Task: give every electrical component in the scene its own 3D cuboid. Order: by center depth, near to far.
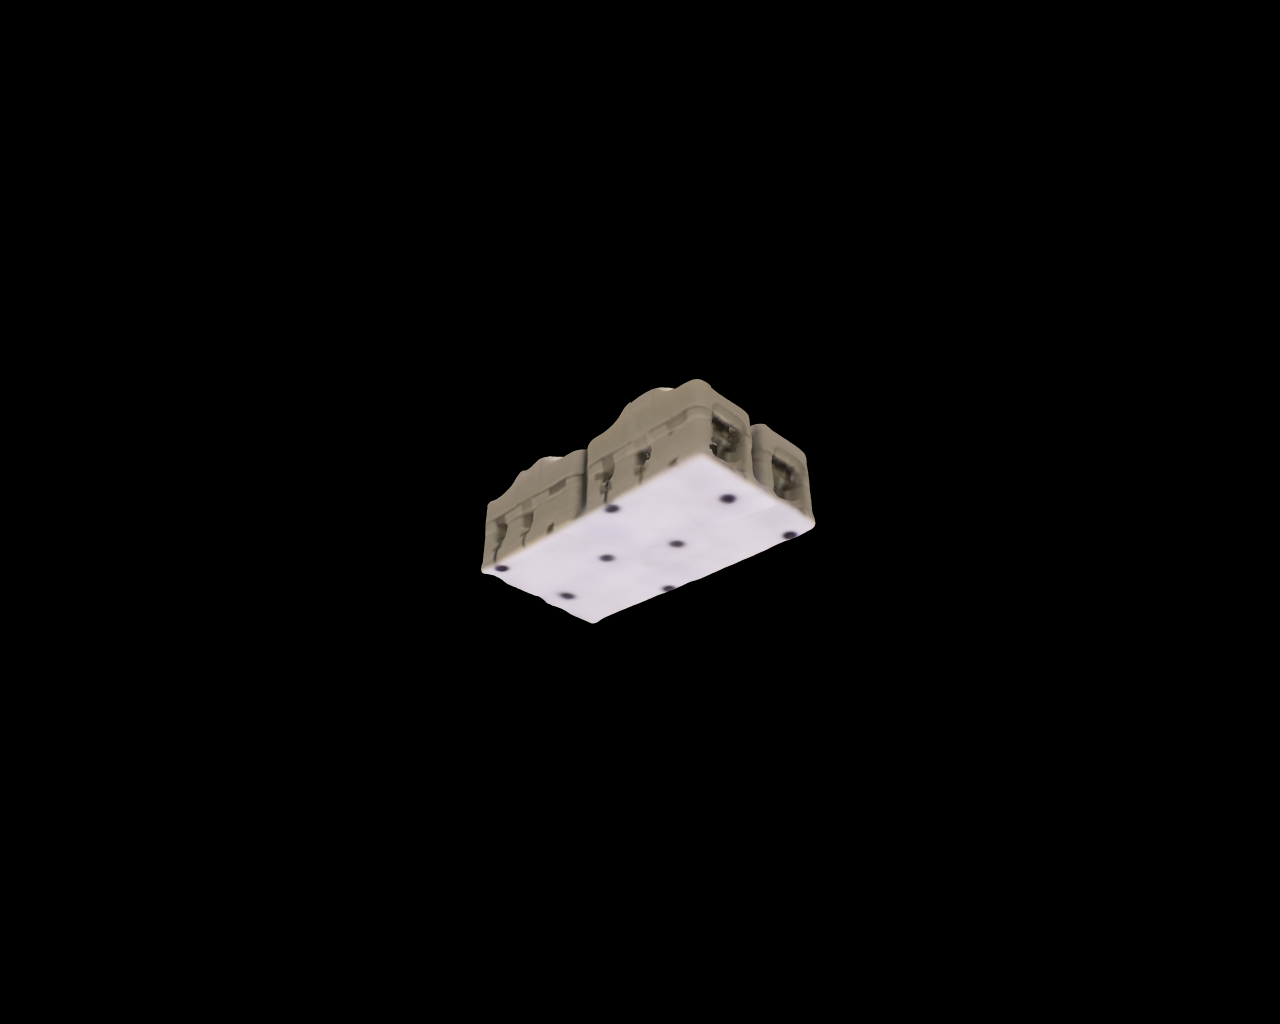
[{"bbox_3d":[0.001,-0.003,0.650,0.186,0.060,0.105,-27,-41,36],"label":"electrical component"}]
